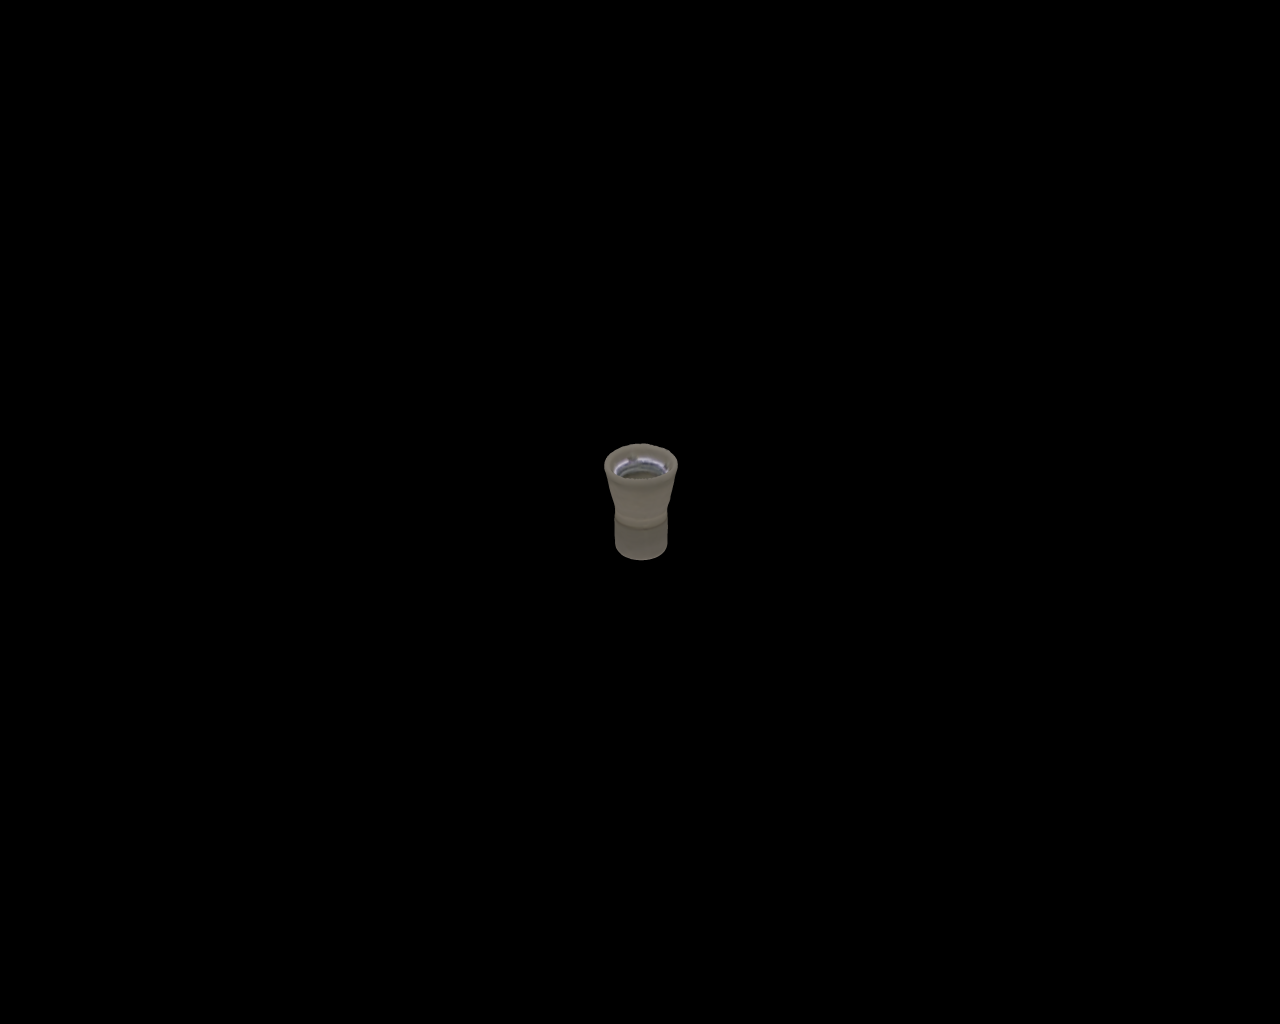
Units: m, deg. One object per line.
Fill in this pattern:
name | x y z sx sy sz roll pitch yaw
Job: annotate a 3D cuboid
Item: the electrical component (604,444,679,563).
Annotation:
electrical component | 0.001 -0.003 0.650 0.044 0.065 0.044 0 31 0
